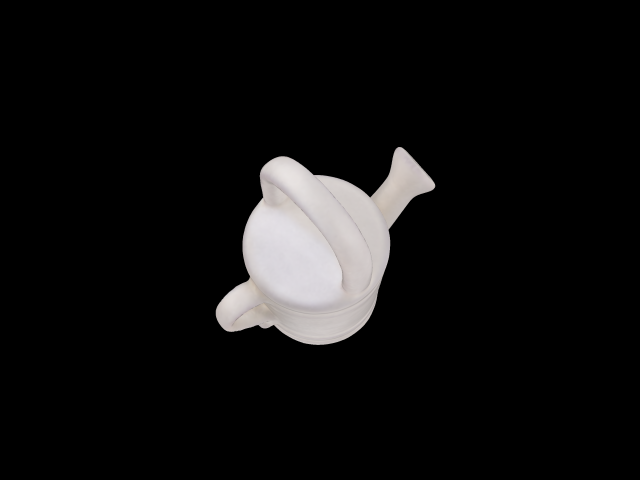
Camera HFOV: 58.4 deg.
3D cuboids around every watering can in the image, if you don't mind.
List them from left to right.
[{"bbox_3d":[0.002,0.000,0.401,0.100,0.194,0.173,29,72,11],"label":"watering can"}]
